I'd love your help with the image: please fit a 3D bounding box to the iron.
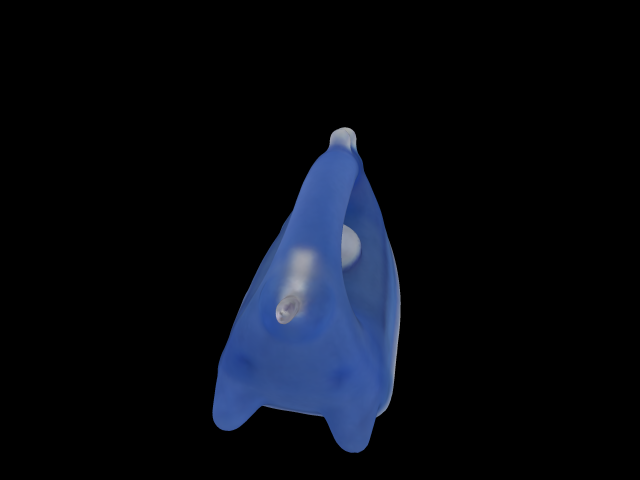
[{"bbox_3d":[0.004,0.001,0.400,0.118,0.141,0.258,7,47,7],"label":"iron"}]
